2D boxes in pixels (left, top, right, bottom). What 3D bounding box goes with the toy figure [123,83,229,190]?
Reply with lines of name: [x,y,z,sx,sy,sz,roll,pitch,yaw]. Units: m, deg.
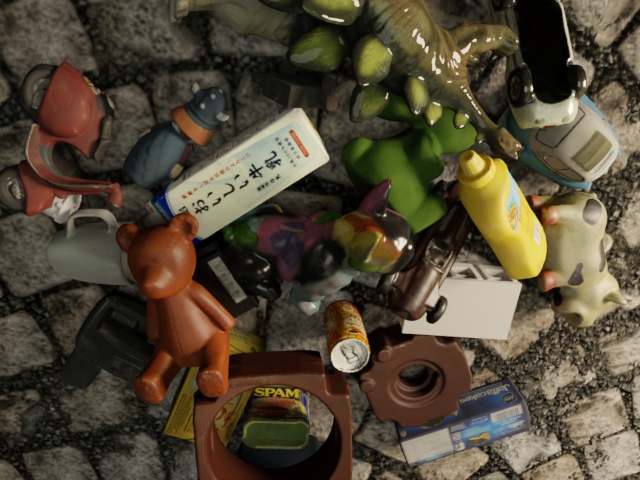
toy figure: [-0.171,-0.126,0.649,0.154,0.058,0.064,-40,116,8]

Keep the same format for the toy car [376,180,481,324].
toy car: [0.151,0.010,0.686,0.089,0.053,0.202,33,76,0]

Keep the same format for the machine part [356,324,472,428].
machine part: [0.140,0.201,0.807,0.179,0.056,0.179,-2,114,-4]

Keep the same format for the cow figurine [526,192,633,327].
cow figurine: [0.353,0.029,0.735,0.127,0.085,0.194,-9,108,1]

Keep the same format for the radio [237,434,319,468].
radio: [-0.065,0.386,0.779,0.131,0.230,0.073,-2,109,1]

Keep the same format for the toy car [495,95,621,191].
toy car: [0.303,-0.120,0.658,0.161,0.103,0.109,36,107,-15]

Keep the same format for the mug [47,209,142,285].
mug: [-0.289,0.009,0.682,0.107,0.081,0.109,-2,136,5]

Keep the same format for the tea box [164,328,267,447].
tea box: [-0.153,0.213,0.786,0.098,0.068,0.169,23,111,-12]

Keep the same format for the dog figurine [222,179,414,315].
dog figurine: [-0.001,-0.002,0.629,0.191,0.108,0.219,26,148,-16]

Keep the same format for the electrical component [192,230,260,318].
electrical component: [-0.164,0.065,0.729,0.134,0.058,0.114,-26,110,8]

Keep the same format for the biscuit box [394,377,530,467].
biscuit box: [0.220,0.285,0.843,0.203,0.063,0.059,-19,112,4]

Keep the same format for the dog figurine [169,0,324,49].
dog figurine: [-0.059,-0.292,0.576,0.190,0.121,0.172,1,116,-19]

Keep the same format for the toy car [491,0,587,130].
toy car: [0.242,-0.223,0.605,0.074,0.056,0.201,-7,81,0]

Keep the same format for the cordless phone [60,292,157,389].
cordless phone: [-0.286,0.175,0.767,0.146,0.089,0.184,33,118,-17]

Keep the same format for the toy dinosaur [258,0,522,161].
toy dinosaur: [0.048,-0.249,0.534,0.471,0.105,0.198,48,67,-10]

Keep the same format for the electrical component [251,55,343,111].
electrical component: [-0.022,-0.181,0.616,0.078,0.102,0.045,-7,122,-36]

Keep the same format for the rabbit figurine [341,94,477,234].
rabbit figurine: [0.115,-0.117,0.659,0.170,0.121,0.159,-41,103,-6]

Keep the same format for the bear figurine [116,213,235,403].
bear figurine: [-0.174,0.077,0.632,0.120,0.132,0.195,-7,122,9]

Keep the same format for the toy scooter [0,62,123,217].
toy scooter: [-0.286,-0.105,0.628,0.135,0.075,0.183,18,95,-10]

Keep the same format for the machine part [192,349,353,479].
machine part: [-0.060,0.251,0.710,0.202,0.087,0.200,-3,102,-3]
